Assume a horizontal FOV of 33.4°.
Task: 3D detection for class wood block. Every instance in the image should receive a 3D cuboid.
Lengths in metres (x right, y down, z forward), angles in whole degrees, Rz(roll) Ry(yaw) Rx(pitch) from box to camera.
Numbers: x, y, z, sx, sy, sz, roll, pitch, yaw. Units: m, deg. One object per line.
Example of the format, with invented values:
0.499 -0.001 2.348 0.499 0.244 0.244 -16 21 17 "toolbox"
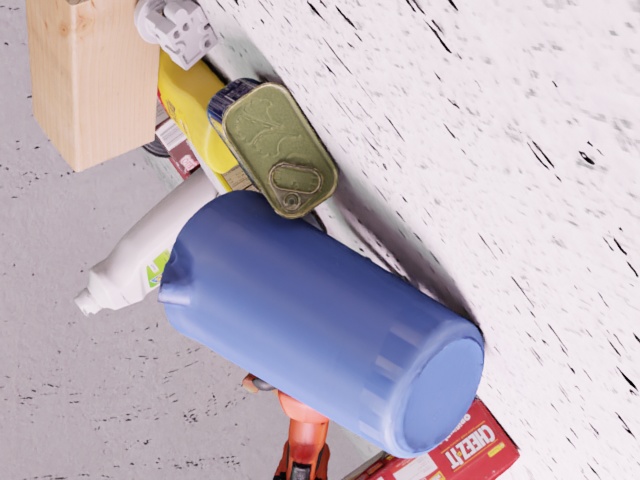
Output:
-0.205 -0.172 0.963 0.090 0.090 0.206 50 150 25 "wood block"

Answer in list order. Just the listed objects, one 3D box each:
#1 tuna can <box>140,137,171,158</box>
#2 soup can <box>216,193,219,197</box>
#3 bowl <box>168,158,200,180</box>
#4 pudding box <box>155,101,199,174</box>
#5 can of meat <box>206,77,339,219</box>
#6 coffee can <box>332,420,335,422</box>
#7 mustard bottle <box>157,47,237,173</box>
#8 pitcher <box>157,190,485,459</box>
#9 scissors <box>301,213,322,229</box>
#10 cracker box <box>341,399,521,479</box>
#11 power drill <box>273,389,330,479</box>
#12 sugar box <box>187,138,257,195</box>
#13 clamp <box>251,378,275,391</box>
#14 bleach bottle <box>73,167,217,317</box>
-0.182 -0.140 1.255 0.086 0.086 0.034 55 174 -16 "tuna can"
-0.069 -0.014 1.165 0.102 0.068 0.068 61 180 40 "soup can"
-0.156 -0.103 1.385 0.162 0.055 0.162 51 172 10 "bowl"
-0.171 -0.134 1.161 0.090 0.039 0.113 53 174 22 "pudding box"
-0.040 -0.074 0.822 0.102 0.057 0.084 56 174 -21 "can of meat"
0.012 0.119 1.209 0.140 0.102 0.103 52 172 4 "coffee can"
-0.139 -0.157 1.027 0.192 0.058 0.096 50 165 24 "mustard bottle"
0.009 0.060 0.817 0.243 0.149 0.145 28 160 38 "pitcher"
-0.007 0.001 1.113 0.096 0.016 0.201 50 172 40 "scissors"
0.089 0.227 1.018 0.072 0.164 0.214 54 172 8 "cracker box"
-0.016 0.186 0.913 0.184 0.057 0.188 -80 -1 -59 "power drill"
-0.068 -0.042 1.067 0.176 0.048 0.093 50 171 36 "sugar box"
0.013 0.127 1.135 0.171 0.120 0.039 23 178 7 "clamp"
-0.177 -0.002 1.230 0.068 0.250 0.102 48 171 31 "bleach bottle"
